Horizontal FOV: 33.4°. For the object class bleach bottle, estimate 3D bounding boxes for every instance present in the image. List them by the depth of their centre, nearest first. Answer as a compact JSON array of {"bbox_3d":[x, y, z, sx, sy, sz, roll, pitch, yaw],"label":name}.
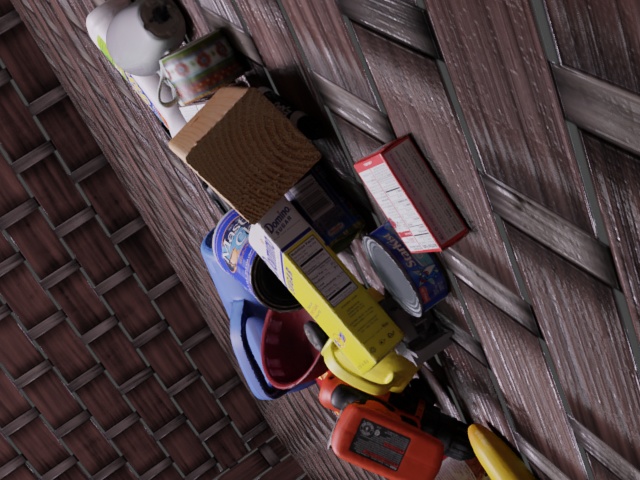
[{"bbox_3d":[-0.207,-0.199,1.410,0.251,0.068,0.102,53,169,4],"label":"bleach bottle"}]

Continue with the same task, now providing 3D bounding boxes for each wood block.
[{"bbox_3d":[-0.079,-0.088,1.027,0.090,0.091,0.206,44,178,-15],"label":"wood block"}]

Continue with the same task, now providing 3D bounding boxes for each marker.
[{"bbox_3d":[-0.029,-0.120,1.006,0.121,0.020,0.020,40,161,53],"label":"marker"}]

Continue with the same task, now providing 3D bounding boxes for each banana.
[{"bbox_3d":[0.211,0.269,1.059,0.198,0.037,0.070,55,168,2],"label":"banana"}]

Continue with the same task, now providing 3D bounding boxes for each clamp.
[{"bbox_3d":[-0.149,-0.081,1.557,0.210,0.036,0.165,59,167,-27],"label":"clamp"}]

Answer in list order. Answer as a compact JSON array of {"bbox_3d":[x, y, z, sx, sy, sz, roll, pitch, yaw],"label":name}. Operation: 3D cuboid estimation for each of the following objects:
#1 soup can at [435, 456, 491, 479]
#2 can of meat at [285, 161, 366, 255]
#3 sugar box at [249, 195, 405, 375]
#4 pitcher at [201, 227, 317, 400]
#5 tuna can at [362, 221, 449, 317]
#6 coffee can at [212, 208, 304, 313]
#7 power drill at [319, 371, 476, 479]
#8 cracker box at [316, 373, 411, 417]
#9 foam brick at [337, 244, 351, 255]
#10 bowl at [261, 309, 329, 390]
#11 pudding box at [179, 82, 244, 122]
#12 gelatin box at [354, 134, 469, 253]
[{"bbox_3d":[0.137,0.266,1.188,0.068,0.102,0.068,53,169,15],"label":"soup can"},{"bbox_3d":[-0.003,-0.027,1.065,0.084,0.057,0.102,52,169,7],"label":"can of meat"},{"bbox_3d":[0.003,0.045,1.015,0.176,0.048,0.093,46,165,7],"label":"sugar box"},{"bbox_3d":[-0.075,0.092,1.477,0.243,0.145,0.149,66,172,-27],"label":"pitcher"},{"bbox_3d":[0.075,0.024,0.939,0.086,0.033,0.086,52,168,15],"label":"tuna can"},{"bbox_3d":[-0.063,0.019,1.316,0.102,0.102,0.140,61,167,-26],"label":"coffee can"},{"bbox_3d":[0.083,0.195,1.084,0.184,0.057,0.187,21,-177,2],"label":"power drill"},{"bbox_3d":[0.066,0.209,1.392,0.164,0.072,0.214,62,167,-25],"label":"cracker box"},{"bbox_3d":[-0.008,0.001,1.173,0.053,0.051,0.078,57,168,-1],"label":"foam brick"},{"bbox_3d":[-0.010,0.116,1.351,0.055,0.162,0.162,20,-172,-29],"label":"bowl"},{"bbox_3d":[-0.096,-0.116,1.183,0.090,0.039,0.113,1,130,50],"label":"pudding box"},{"bbox_3d":[0.070,-0.033,0.817,0.089,0.030,0.073,56,167,-5],"label":"gelatin box"}]
